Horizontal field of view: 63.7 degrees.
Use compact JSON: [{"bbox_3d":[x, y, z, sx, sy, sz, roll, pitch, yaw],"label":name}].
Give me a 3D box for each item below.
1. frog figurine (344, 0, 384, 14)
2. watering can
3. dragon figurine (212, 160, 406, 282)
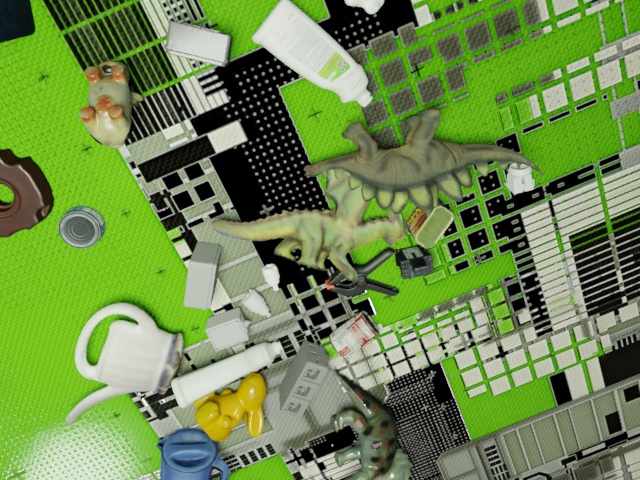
[{"bbox_3d":[0.056,-0.478,0.916,0.138,0.123,0.158,-32,101,-14],"label":"frog figurine"},{"bbox_3d":[-0.437,0.293,1.155,0.224,0.106,0.342,17,111,-15],"label":"watering can"},{"bbox_3d":[0.003,-0.055,1.097,0.408,0.122,0.243,22,90,-16],"label":"dragon figurine"}]
